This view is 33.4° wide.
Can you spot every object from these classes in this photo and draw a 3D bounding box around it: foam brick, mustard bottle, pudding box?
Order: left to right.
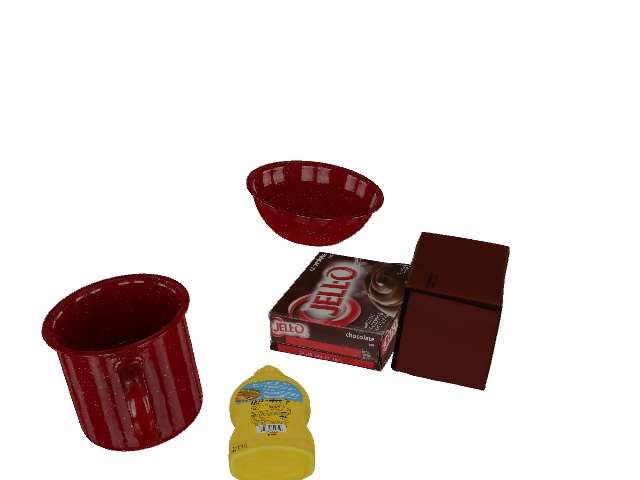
[{"bbox_3d":[-0.059,0.206,1.257,0.096,0.058,0.191,-3,27,-3],"label":"mustard bottle"},{"bbox_3d":[0.021,0.052,0.824,0.090,0.039,0.113,10,25,18],"label":"pudding box"},{"bbox_3d":[0.072,0.036,0.585,0.053,0.051,0.078,11,25,9],"label":"foam brick"}]

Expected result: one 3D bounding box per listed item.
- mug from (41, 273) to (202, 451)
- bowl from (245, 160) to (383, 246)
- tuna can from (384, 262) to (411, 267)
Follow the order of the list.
[{"bbox_3d":[-0.118,0.084,0.671,0.093,0.081,0.117,-16,29,-13],"label":"mug"},{"bbox_3d":[-0.010,-0.038,1.245,0.162,0.055,0.162,7,26,-4],"label":"bowl"},{"bbox_3d":[0.071,0.051,1.022,0.086,0.034,0.086,0,20,0],"label":"tuna can"}]
